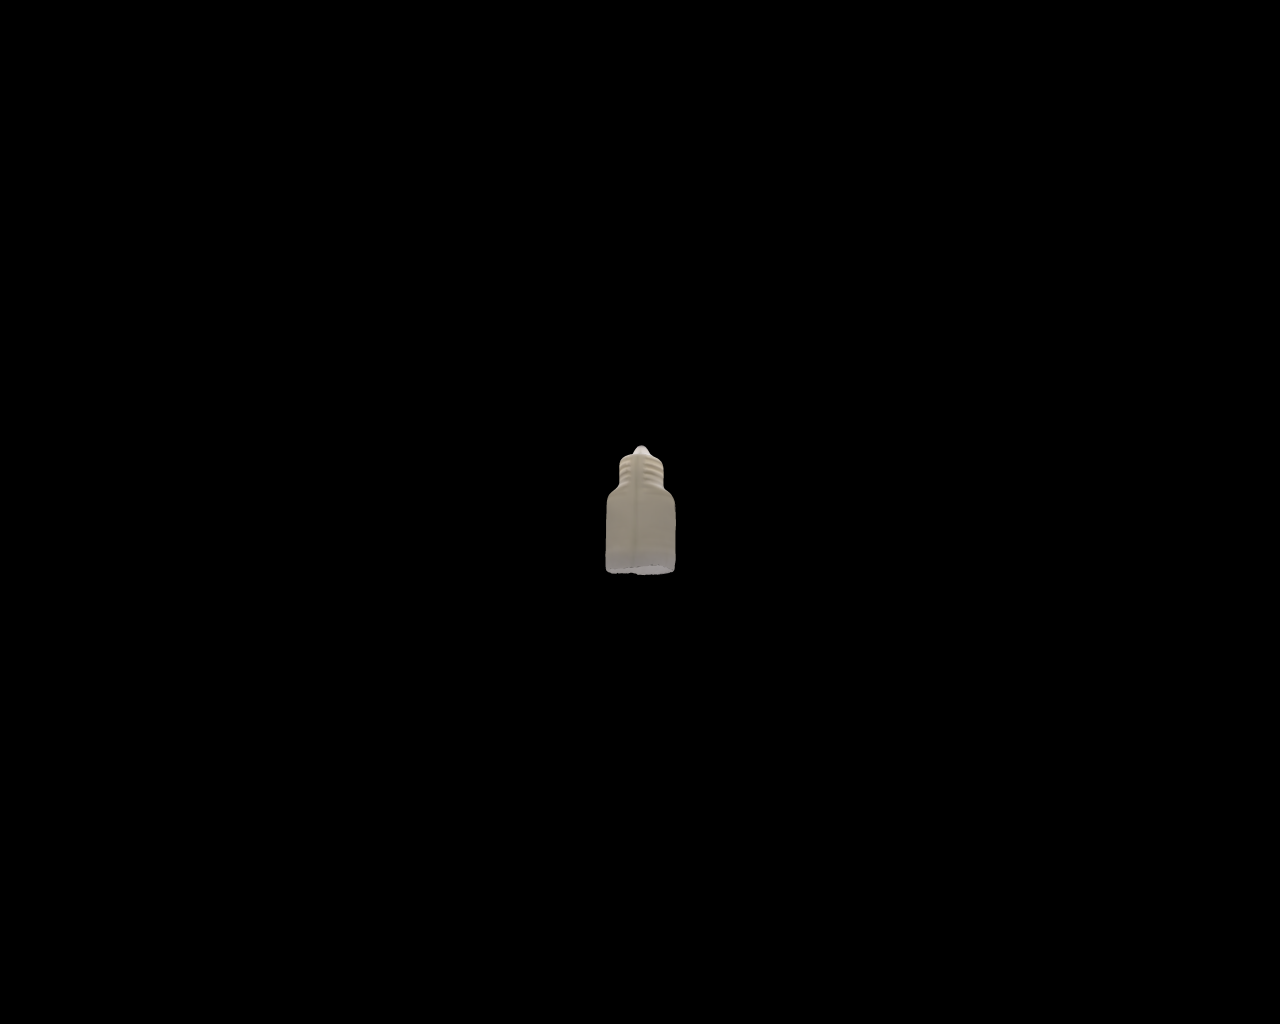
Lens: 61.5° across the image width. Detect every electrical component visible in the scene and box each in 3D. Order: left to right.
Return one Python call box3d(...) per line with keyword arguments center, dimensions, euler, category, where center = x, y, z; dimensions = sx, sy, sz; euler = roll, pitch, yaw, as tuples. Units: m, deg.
box3d(center=(0.001, -0.003, 0.650), dimensions=(0.043, 0.081, 0.043), euler=(0, -11, 0), category="electrical component")
